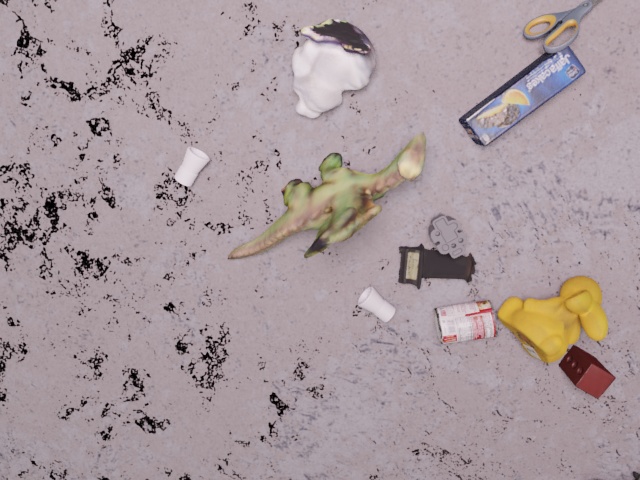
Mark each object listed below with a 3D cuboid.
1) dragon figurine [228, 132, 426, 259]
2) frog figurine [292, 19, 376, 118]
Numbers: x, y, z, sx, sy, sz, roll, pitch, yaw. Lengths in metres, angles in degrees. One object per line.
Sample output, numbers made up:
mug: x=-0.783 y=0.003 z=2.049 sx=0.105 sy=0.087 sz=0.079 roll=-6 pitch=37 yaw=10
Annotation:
dragon figurine: x=0.003 y=-0.042 z=0.842 sx=0.409 sy=0.246 sz=0.121 roll=-36 pitch=103 yaw=8
frog figurine: x=0.018 y=-0.284 z=0.878 sx=0.137 sy=0.126 sz=0.155 roll=8 pitch=139 yaw=-7
